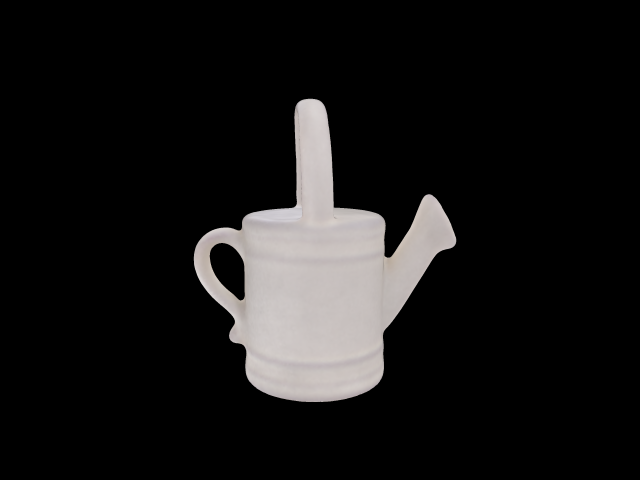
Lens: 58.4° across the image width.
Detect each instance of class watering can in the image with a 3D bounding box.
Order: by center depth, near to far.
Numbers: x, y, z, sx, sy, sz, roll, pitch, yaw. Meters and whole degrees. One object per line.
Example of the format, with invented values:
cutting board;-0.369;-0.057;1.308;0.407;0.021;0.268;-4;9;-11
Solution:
watering can;0.003;0.001;0.402;0.173;0.194;0.100;-4;10;-24
